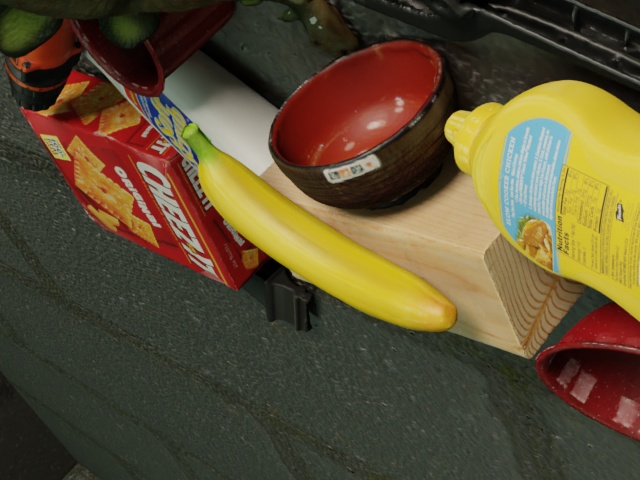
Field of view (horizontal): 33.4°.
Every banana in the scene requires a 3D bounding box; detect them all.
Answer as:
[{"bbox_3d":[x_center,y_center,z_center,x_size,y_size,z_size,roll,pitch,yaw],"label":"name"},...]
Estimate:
[{"bbox_3d":[-0.005,0.003,0.635,0.198,0.037,0.069,34,173,15],"label":"banana"}]

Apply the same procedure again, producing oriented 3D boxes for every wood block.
[{"bbox_3d":[0.062,-0.011,0.680,0.206,0.090,0.090,17,144,46],"label":"wood block"}]

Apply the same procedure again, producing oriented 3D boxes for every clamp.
[{"bbox_3d":[0.075,-0.122,0.512,0.164,0.036,0.210,36,173,-25],"label":"clamp"}]

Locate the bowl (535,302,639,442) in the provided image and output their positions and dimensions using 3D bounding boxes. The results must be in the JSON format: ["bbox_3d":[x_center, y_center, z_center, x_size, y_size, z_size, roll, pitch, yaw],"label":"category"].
[{"bbox_3d":[0.208,0.075,0.607,0.162,0.055,0.162,22,161,8],"label":"bowl"}]

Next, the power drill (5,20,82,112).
[{"bbox_3d":[-0.247,-0.204,0.827,0.187,0.057,0.185,59,156,4],"label":"power drill"}]

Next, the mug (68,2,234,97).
[{"bbox_3d":[-0.119,-0.166,0.717,0.117,0.081,0.093,53,155,-21],"label":"mug"}]

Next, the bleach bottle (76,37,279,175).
[{"bbox_3d":[-0.103,-0.106,0.820,0.251,0.068,0.103,40,157,13],"label":"bleach bottle"}]

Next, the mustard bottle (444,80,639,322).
[{"bbox_3d":[0.129,-0.024,0.512,0.192,0.058,0.096,34,139,45],"label":"mustard bottle"}]

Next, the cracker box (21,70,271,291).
[{"bbox_3d":[-0.155,-0.057,0.973,0.214,0.072,0.164,22,149,39],"label":"cracker box"}]
